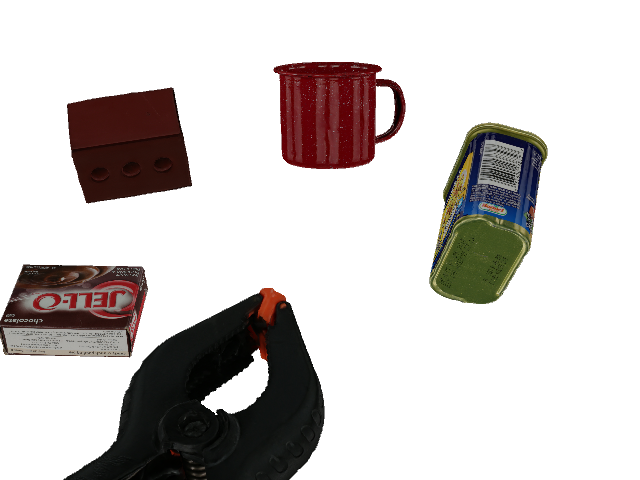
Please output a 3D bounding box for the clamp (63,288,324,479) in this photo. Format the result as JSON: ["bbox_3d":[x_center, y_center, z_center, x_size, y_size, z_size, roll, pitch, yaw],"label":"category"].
[{"bbox_3d":[-0.039,0.087,0.395,0.120,0.039,0.171,24,49,17],"label":"clamp"}]

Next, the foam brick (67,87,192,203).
[{"bbox_3d":[-0.134,-0.067,0.749,0.078,0.051,0.053,-10,-39,-6],"label":"foam brick"}]

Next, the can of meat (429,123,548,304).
[{"bbox_3d":[0.114,-0.015,0.737,0.057,0.084,0.102,16,-35,0],"label":"can of meat"}]

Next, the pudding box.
[{"bbox_3d":[-0.215,0.061,0.936,0.113,0.039,0.090,-1,33,1],"label":"pudding box"}]

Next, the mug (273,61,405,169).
[{"bbox_3d":[0.018,-0.109,0.923,0.117,0.081,0.093,-6,16,-19],"label":"mug"}]
